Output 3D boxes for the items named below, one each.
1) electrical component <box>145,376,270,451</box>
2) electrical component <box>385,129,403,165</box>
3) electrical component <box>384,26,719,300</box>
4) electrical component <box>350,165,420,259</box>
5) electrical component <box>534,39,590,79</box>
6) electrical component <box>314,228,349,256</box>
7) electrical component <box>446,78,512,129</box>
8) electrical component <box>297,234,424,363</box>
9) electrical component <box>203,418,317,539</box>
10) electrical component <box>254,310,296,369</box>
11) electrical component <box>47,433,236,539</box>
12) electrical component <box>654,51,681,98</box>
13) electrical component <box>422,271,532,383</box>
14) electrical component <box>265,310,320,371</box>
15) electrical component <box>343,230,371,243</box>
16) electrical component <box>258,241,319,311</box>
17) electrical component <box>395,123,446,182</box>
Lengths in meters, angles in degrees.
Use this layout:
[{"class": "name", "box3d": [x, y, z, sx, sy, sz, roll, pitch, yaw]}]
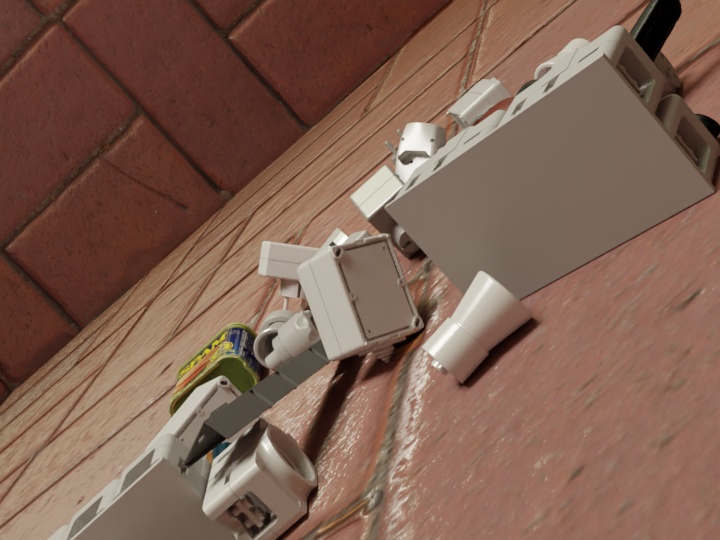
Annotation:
[{"class": "electrical component", "box3d": [-0.136, 0.148, 0.922, 0.061, 0.061, 0.096, -29, 19, 50]}, {"class": "electrical component", "box3d": [0.060, -0.119, 1.180, 0.066, 0.076, 0.047, -44, 12, -6]}, {"class": "electrical component", "box3d": [0.122, -0.060, 0.697, 0.186, 0.105, 0.060, -33, 15, 39]}, {"class": "electrical component", "box3d": [0.044, -0.042, 0.997, 0.047, 0.083, 0.075, -42, 50, 6]}, {"class": "electrical component", "box3d": [0.209, -0.202, 1.075, 0.065, 0.044, 0.044, -45, 11, -34]}, {"class": "electrical component", "box3d": [-0.019, -0.008, 1.110, 0.047, 0.055, 0.055, -47, 12, -1]}, {"class": "electrical component", "box3d": [0.137, -0.156, 1.095, 0.061, 0.061, 0.096, -42, 12, 4]}, {"class": "electrical component", "box3d": [0.000, 0.029, 0.837, 0.062, 0.096, 0.061, -15, -8, -38]}, {"class": "electrical component", "box3d": [-0.067, 0.144, 0.735, 0.056, 0.050, 0.089, -42, 11, 6]}, {"class": "electrical component", "box3d": [-0.078, 0.068, 1.058, 0.045, 0.045, 0.055, -40, 12, 16]}, {"class": "electrical component", "box3d": [-0.158, 0.198, 0.749, 0.150, 0.089, 0.061, -42, 12, 5]}, {"class": "electrical component", "box3d": [0.214, -0.142, 0.835, 0.055, 0.045, 0.045, -36, 14, 31]}, {"class": "electrical component", "box3d": [0.071, 0.039, 0.680, 0.065, 0.044, 0.044, -48, 12, -1]}, {"class": "electrical component", "box3d": [-0.061, 0.070, 0.997, 0.062, 0.043, 0.043, -41, 12, 17]}, {"class": "electrical component", "box3d": [0.000, 0.000, 1.031, 0.065, 0.047, 0.077, -47, 12, -16]}, {"class": "electrical component", "box3d": [-0.068, 0.011, 1.175, 0.047, 0.083, 0.075, -168, 86, -76]}, {"class": "electrical component", "box3d": [0.081, -0.111, 1.126, 0.079, 0.077, 0.043, 5, -7, 25]}]
